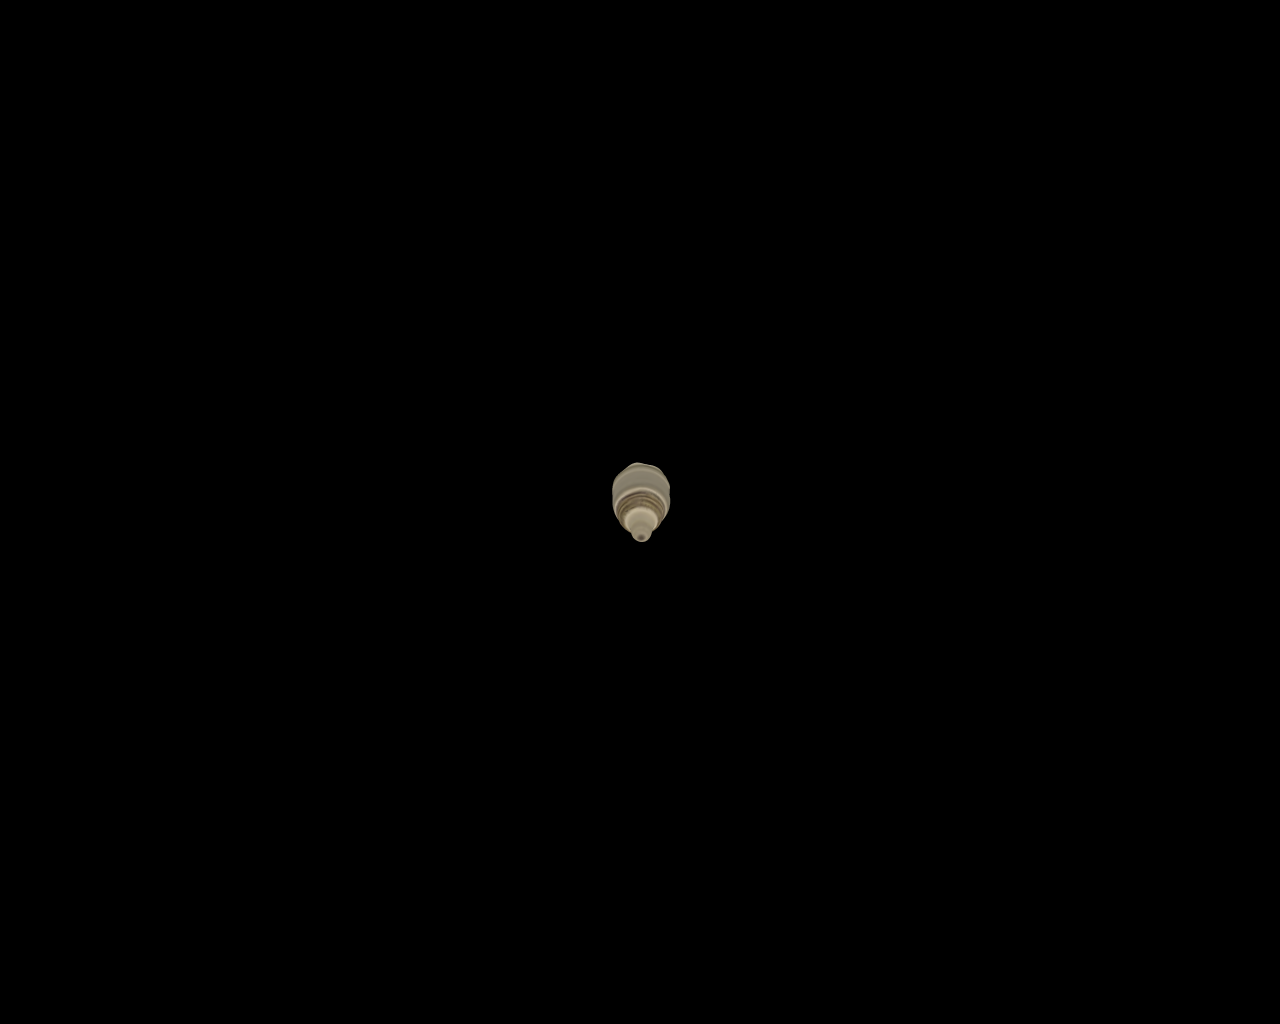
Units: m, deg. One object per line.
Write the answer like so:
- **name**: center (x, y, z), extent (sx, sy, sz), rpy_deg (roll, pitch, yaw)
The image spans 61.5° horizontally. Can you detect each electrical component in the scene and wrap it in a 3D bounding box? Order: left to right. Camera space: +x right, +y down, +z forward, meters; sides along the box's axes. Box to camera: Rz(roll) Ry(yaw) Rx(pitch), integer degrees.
- **electrical component**: center (0.001, -0.003, 0.650), extent (0.035, 0.035, 0.061), rpy_deg (0, 36, 0)
